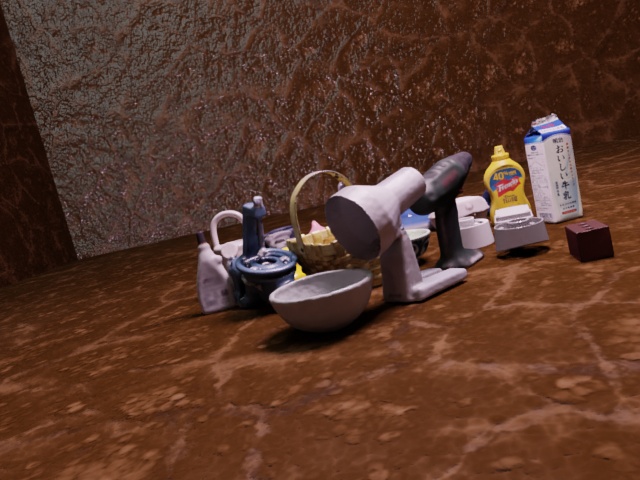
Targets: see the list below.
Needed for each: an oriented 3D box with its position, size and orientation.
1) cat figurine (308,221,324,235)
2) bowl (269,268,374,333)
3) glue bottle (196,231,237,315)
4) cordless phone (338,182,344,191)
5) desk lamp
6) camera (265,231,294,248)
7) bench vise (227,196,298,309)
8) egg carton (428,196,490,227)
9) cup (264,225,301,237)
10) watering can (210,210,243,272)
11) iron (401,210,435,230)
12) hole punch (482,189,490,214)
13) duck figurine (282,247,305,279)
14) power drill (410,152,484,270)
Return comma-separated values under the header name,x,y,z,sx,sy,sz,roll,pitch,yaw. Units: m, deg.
name,x,y,z,sx,sy,sz,roll,pitch,yaw
cat figurine,0.013,0.005,1.416,0.067,0.118,0.128,-9,9,30
bowl,0.009,0.102,0.900,0.167,0.075,0.167,-13,8,2
glue bottle,-0.229,0.065,1.198,0.078,0.173,0.037,-14,8,-3
cordless phone,0.065,-0.064,1.568,0.094,0.185,0.147,-13,8,6
desk lamp,0.124,-0.005,0.955,0.204,0.213,0.117,-19,10,-34
camera,-0.071,0.022,1.496,0.137,0.101,0.142,-18,9,-30
bench vise,-0.137,0.029,1.125,0.206,0.220,0.122,-8,10,35
egg carton,0.372,-0.072,1.536,0.150,0.069,0.107,-17,9,-22
cup,-0.104,0.015,1.623,0.118,0.095,0.091,-14,8,-4
watering can,-0.194,0.027,1.331,0.101,0.194,0.172,-17,9,-22
iron,0.268,-0.096,1.611,0.258,0.141,0.118,-14,8,-4
hole punch,0.498,-0.119,1.578,0.108,0.091,0.101,-14,8,-5
duck figurine,-0.075,0.061,1.287,0.077,0.086,0.105,-7,10,37
power drill,0.253,-0.055,1.109,0.075,0.208,0.230,-7,10,39
